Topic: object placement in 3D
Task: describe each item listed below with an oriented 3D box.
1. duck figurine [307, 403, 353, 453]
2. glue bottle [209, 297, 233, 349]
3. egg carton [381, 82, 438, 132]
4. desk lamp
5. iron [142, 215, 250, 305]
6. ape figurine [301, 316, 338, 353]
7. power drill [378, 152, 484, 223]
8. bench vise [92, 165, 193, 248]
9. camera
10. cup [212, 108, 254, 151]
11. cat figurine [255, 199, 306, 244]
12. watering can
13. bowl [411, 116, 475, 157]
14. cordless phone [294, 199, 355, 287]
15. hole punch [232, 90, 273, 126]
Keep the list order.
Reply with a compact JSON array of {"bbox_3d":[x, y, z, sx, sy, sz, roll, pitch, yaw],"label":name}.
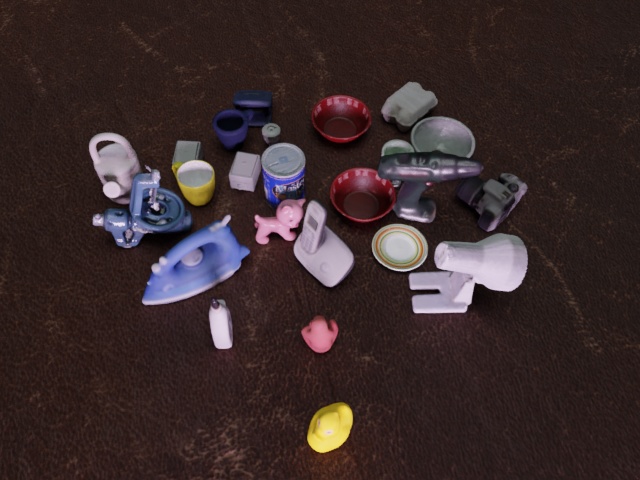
[{"bbox_3d":[0.021,0.353,1.104,0.077,0.086,0.105,39,64,20],"label":"duck figurine"},{"bbox_3d":[-0.205,0.157,1.165,0.037,0.173,0.078,-3,58,-4],"label":"glue bottle"},{"bbox_3d":[0.245,-0.368,1.573,0.107,0.069,0.150,39,64,20],"label":"egg carton"},{"bbox_3d":[0.309,0.071,1.216,0.203,0.213,0.118,-2,58,-4],"label":"desk lamp"},{"bbox_3d":[-0.286,0.041,1.253,0.259,0.141,0.118,-33,65,-21],"label":"iron"},{"bbox_3d":[0.000,0.189,1.201,0.078,0.092,0.076,4,58,0],"label":"ape figurine"},{"bbox_3d":[0.245,-0.131,1.343,0.229,0.208,0.075,8,58,3],"label":"power drill"},{"bbox_3d":[-0.398,-0.065,1.269,0.208,0.220,0.121,-26,62,-17],"label":"bench vise"},{"bbox_3d":[0.414,-0.119,1.406,0.136,0.101,0.143,39,64,20],"label":"camera"},{"bbox_3d":[-0.218,-0.285,1.487,0.118,0.095,0.091,-37,66,-22],"label":"cup"},{"bbox_3d":[-0.092,-0.053,1.334,0.128,0.118,0.067,-9,59,-8],"label":"cat figurine"},{"bbox_3d":[-0.476,-0.174,1.349,0.101,0.194,0.172,-23,62,-16],"label":"watering can"},{"bbox_3d":[0.314,-0.238,1.491,0.167,0.075,0.167,1,58,-2],"label":"bowl"},{"bbox_3d":[0.012,0.005,1.262,0.094,0.185,0.147,-39,67,-23],"label":"cordless phone"},{"bbox_3d":[-0.182,-0.371,1.544,0.108,0.091,0.101,0,58,-2],"label":"hole punch"}]
